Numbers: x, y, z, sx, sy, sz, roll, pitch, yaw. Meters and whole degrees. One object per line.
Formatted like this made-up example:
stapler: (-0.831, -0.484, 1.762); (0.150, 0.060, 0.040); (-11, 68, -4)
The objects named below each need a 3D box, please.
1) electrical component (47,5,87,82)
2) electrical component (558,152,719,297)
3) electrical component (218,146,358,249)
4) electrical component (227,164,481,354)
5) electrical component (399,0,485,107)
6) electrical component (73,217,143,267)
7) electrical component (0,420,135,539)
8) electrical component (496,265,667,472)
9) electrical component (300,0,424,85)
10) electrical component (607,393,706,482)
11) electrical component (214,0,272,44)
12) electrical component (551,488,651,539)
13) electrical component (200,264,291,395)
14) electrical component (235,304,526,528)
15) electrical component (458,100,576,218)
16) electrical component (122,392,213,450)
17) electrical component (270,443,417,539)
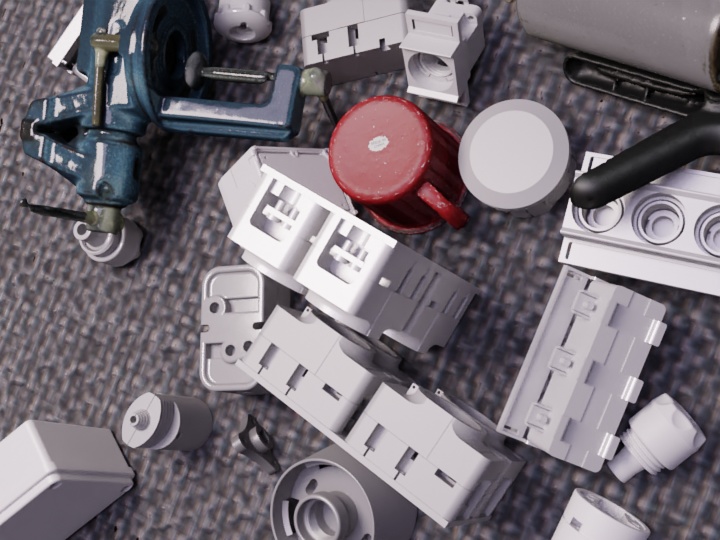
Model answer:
electrical component: (-0.202, -0.212, 0.925); (0.063, 0.079, 0.121); (37, 95, 7)
electrical component: (0.206, -0.028, 0.728); (0.121, 0.063, 0.078); (13, 85, 24)
electrical component: (-0.053, -0.054, 0.830); (0.061, 0.096, 0.061); (-38, 66, 41)
electrical component: (0.000, 0.000, 0.739); (0.105, 0.186, 0.060); (31, 93, 24)
electrical component: (0.064, -0.166, 0.807); (0.042, 0.081, 0.063); (16, 57, 22)
electrical component: (-0.214, -0.028, 0.900); (0.043, 0.062, 0.043); (-4, 79, 22)
electrical component: (-0.256, 0.174, 0.854); (0.109, 0.109, 0.056); (-38, 66, 12)
electrical component: (0.154, 0.068, 0.724); (0.079, 0.063, 0.121); (23, 89, -16)
electrical component: (0.003, -0.188, 0.848); (0.089, 0.050, 0.055); (-9, 77, 21)
electrical component: (0.194, 0.116, 0.717); (0.062, 0.043, 0.043); (-42, 68, 12)
electrical component: (-0.096, -0.225, 0.900); (0.048, 0.048, 0.062); (-5, 69, 21)
electrical component: (0.157, 0.180, 0.714); (0.055, 0.055, 0.047); (30, 96, 24)
electrical component: (-0.086, 0.048, 0.835); (0.054, 0.059, 0.095); (-4, 79, 22)
electrical component: (0.019, 0.097, 0.757); (0.186, 0.105, 0.060); (34, 94, 24)
electrical component: (0.116, -0.079, 0.781); (0.080, 0.051, 0.080); (-4, 79, 22)
electrical component: (-0.154, 0.118, 0.838); (0.043, 0.081, 0.043); (-4, 79, 22)
electrical component: (-0.014, 0.178, 0.792); (0.099, 0.064, 0.099); (1, 91, 31)
